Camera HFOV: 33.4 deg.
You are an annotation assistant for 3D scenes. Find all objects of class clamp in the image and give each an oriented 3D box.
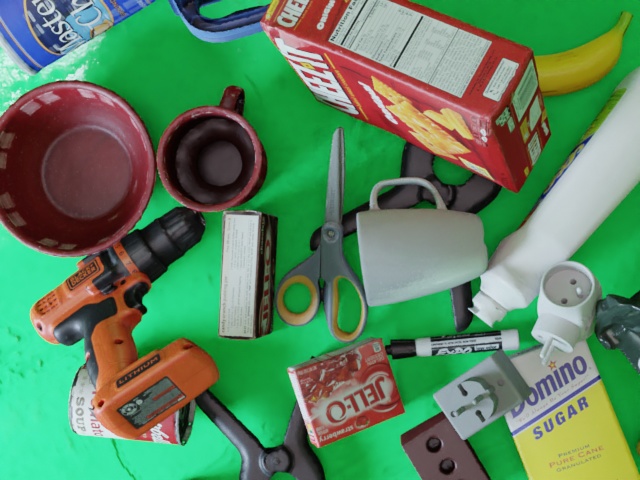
[{"bbox_3d":[0.112,-0.032,0.964,0.164,0.036,0.210,36,96,5],"label":"clamp"},{"bbox_3d":[-0.032,0.191,0.975,0.120,0.039,0.171,-22,89,5],"label":"clamp"}]

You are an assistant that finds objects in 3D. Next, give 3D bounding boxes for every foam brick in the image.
[{"bbox_3d":[0.113,0.198,0.953,0.053,0.051,0.078,-33,86,4],"label":"foam brick"}]

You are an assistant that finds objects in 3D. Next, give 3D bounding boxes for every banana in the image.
[{"bbox_3d":[0.184,-0.161,0.962,0.198,0.037,0.069,-5,70,4],"label":"banana"}]

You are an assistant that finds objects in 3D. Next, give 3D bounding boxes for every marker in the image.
[{"bbox_3d":[0.119,0.095,0.970,0.121,0.020,0.020,-6,89,5],"label":"marker"}]

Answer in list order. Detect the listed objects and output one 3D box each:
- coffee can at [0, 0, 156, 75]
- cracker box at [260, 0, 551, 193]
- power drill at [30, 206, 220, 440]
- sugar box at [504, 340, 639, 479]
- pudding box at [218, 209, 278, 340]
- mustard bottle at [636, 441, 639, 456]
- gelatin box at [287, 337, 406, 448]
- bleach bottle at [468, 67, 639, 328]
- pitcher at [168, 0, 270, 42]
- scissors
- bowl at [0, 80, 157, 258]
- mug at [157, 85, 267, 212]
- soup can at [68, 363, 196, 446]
[{"bbox_3d":[-0.230,-0.229,0.968,0.140,0.103,0.103,-30,86,4],"label":"coffee can"},{"bbox_3d":[0.074,-0.131,0.876,0.214,0.164,0.072,27,83,23],"label":"cracker box"},{"bbox_3d":[-0.155,0.068,0.934,0.184,0.057,0.188,-37,43,0],"label":"power drill"},{"bbox_3d":[0.221,0.178,0.946,0.093,0.048,0.176,-22,88,5],"label":"sugar box"},{"bbox_3d":[-0.063,0.031,0.954,0.039,0.090,0.113,1,89,6],"label":"pudding box"},{"bbox_3d":[0.374,0.221,0.923,0.096,0.058,0.191,-42,85,-3],"label":"mustard bottle"},{"bbox_3d":[0.024,0.135,0.957,0.089,0.030,0.073,-18,93,-15],"label":"gelatin box"},{"bbox_3d":[0.218,-0.029,0.920,0.068,0.102,0.251,39,92,3],"label":"bleach bottle"},{"bbox_3d":[-0.033,-0.282,0.940,0.243,0.145,0.149,-14,121,2],"label":"pitcher"},{"bbox_3d":[-0.006,0.001,0.952,0.096,0.016,0.202,-6,110,17],"label":"scissors"},{"bbox_3d":[-0.224,-0.064,0.989,0.162,0.055,0.162,0,89,6],"label":"bowl"},{"bbox_3d":[-0.089,-0.082,0.962,0.093,0.081,0.117,13,91,6],"label":"mug"},{"bbox_3d":[-0.170,0.149,0.974,0.102,0.068,0.068,5,90,6],"label":"soup can"}]
